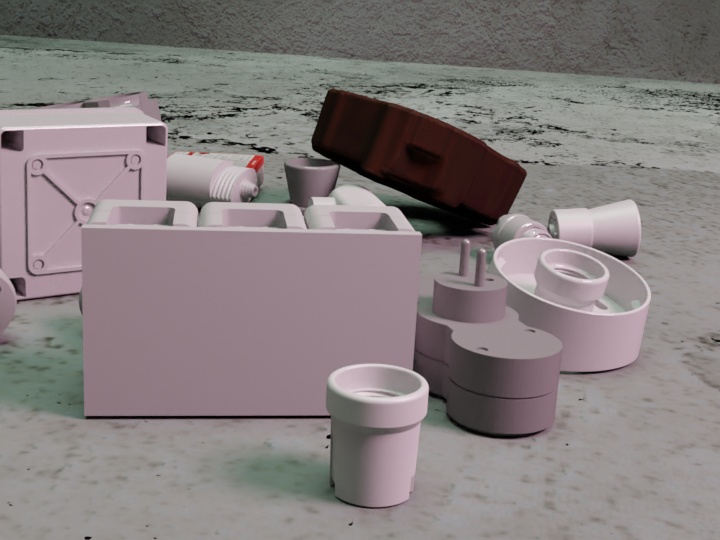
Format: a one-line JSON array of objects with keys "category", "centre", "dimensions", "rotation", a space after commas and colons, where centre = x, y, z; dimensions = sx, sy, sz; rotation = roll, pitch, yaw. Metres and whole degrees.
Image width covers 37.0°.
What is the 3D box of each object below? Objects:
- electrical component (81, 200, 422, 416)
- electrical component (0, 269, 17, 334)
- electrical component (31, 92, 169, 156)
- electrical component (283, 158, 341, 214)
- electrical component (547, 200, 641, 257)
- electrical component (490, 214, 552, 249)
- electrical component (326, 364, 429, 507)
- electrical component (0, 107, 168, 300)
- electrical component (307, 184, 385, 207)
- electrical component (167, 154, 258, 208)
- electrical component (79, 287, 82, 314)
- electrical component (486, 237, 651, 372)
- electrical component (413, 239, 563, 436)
[{"category": "electrical component", "centre": [-0.052, 0.017, 0.511], "dimensions": [0.150, 0.089, 0.061], "rotation": [1, 16, -8]}, {"category": "electrical component", "centre": [-0.213, 0.012, 0.581], "dimensions": [0.045, 0.045, 0.055], "rotation": [-6, 18, -29]}, {"category": "electrical component", "centre": [-0.256, -0.113, 0.941], "dimensions": [0.150, 0.061, 0.089], "rotation": [-7, 14, 7]}, {"category": "electrical component", "centre": [-0.039, -0.058, 0.849], "dimensions": [0.045, 0.055, 0.045], "rotation": [3, 15, -1]}, {"category": "electrical component", "centre": [0.177, -0.030, 0.823], "dimensions": [0.065, 0.044, 0.044], "rotation": [-3, 16, -4]}, {"category": "electrical component", "centre": [0.124, -0.019, 0.781], "dimensions": [0.035, 0.035, 0.061], "rotation": [-5, 20, -28]}, {"category": "electrical component", "centre": [0.006, 0.065, 0.428], "dimensions": [0.040, 0.046, 0.040], "rotation": [3, 15, -1]}, {"category": "electrical component", "centre": [-0.180, -0.043, 0.670], "dimensions": [0.109, 0.108, 0.056], "rotation": [-7, 21, -34]}, {"category": "electrical component", "centre": [-0.017, -0.035, 0.794], "dimensions": [0.079, 0.043, 0.077], "rotation": [0, 16, -13]}, {"category": "electrical component", "centre": [-0.123, -0.072, 0.907], "dimensions": [0.081, 0.043, 0.043], "rotation": [10, 17, 24]}, {"category": "electrical component", "centre": [-0.127, 0.019, 0.586], "dimensions": [0.040, 0.040, 0.046], "rotation": [-10, 14, -40]}, {"category": "electrical component", "centre": [0.113, 0.024, 0.613], "dimensions": [0.099, 0.064, 0.099], "rotation": [9, 27, -5]}, {"category": "electrical component", "centre": [0.054, 0.022, 0.541], "dimensions": [0.052, 0.073, 0.138], "rotation": [-2, 16, -19]}]
